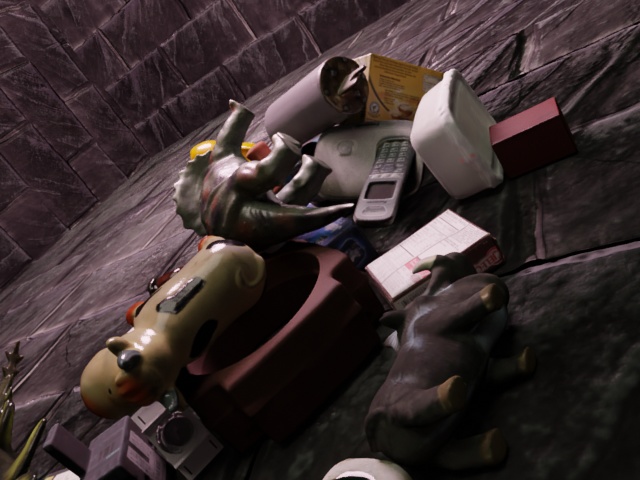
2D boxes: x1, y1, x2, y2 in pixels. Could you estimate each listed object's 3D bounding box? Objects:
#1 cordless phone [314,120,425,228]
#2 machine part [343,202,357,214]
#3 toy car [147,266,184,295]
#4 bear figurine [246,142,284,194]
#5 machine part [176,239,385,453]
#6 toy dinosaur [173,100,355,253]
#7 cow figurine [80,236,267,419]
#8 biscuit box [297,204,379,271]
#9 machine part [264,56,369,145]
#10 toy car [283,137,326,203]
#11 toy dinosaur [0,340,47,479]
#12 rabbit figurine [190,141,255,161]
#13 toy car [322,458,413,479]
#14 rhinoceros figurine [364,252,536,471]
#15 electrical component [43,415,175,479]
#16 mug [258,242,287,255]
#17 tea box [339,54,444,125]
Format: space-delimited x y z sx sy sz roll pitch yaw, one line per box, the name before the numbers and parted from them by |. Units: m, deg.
cordless phone | 0.049 -0.068 0.660 0.147 0.088 0.184 0 38 22
machine part | 0.073 -0.076 0.787 0.084 0.039 0.139 -16 26 22
toy car | -0.164 0.053 0.786 0.089 0.053 0.202 -29 -6 17
bear figurine | -0.132 -0.054 0.926 0.196 0.132 0.120 -42 -6 -26
machine part | -0.049 0.097 0.548 0.201 0.087 0.201 -44 23 -16
toy dinosaur | -0.092 -0.049 0.666 0.192 0.131 0.405 -58 25 11
cow figurine | -0.124 0.078 0.479 0.195 0.085 0.127 -45 18 -24
biscuit box | -0.001 -0.002 0.708 0.059 0.062 0.203 -40 22 -10
machine part | -0.010 -0.184 0.743 0.079 0.079 0.243 -47 15 -26
toy car | -0.001 -0.115 0.879 0.109 0.102 0.162 -24 15 27
toy dinosaur | -0.307 0.250 0.474 0.472 0.105 0.198 33 102 59
rabbit figurine | -0.178 -0.129 1.073 0.162 0.173 0.122 -37 18 8
toy car | 0.005 0.210 0.283 0.074 0.056 0.202 -13 31 30
rhinoceros figurine | 0.094 0.081 0.402 0.112 0.073 0.190 -24 24 42
electrical component | -0.187 0.202 0.489 0.048 0.119 0.075 -36 19 0
mug | -0.080 0.050 0.704 0.107 0.080 0.109 -20 51 24
tea box | 0.117 -0.196 0.771 0.068 0.169 0.098 9 94 60
